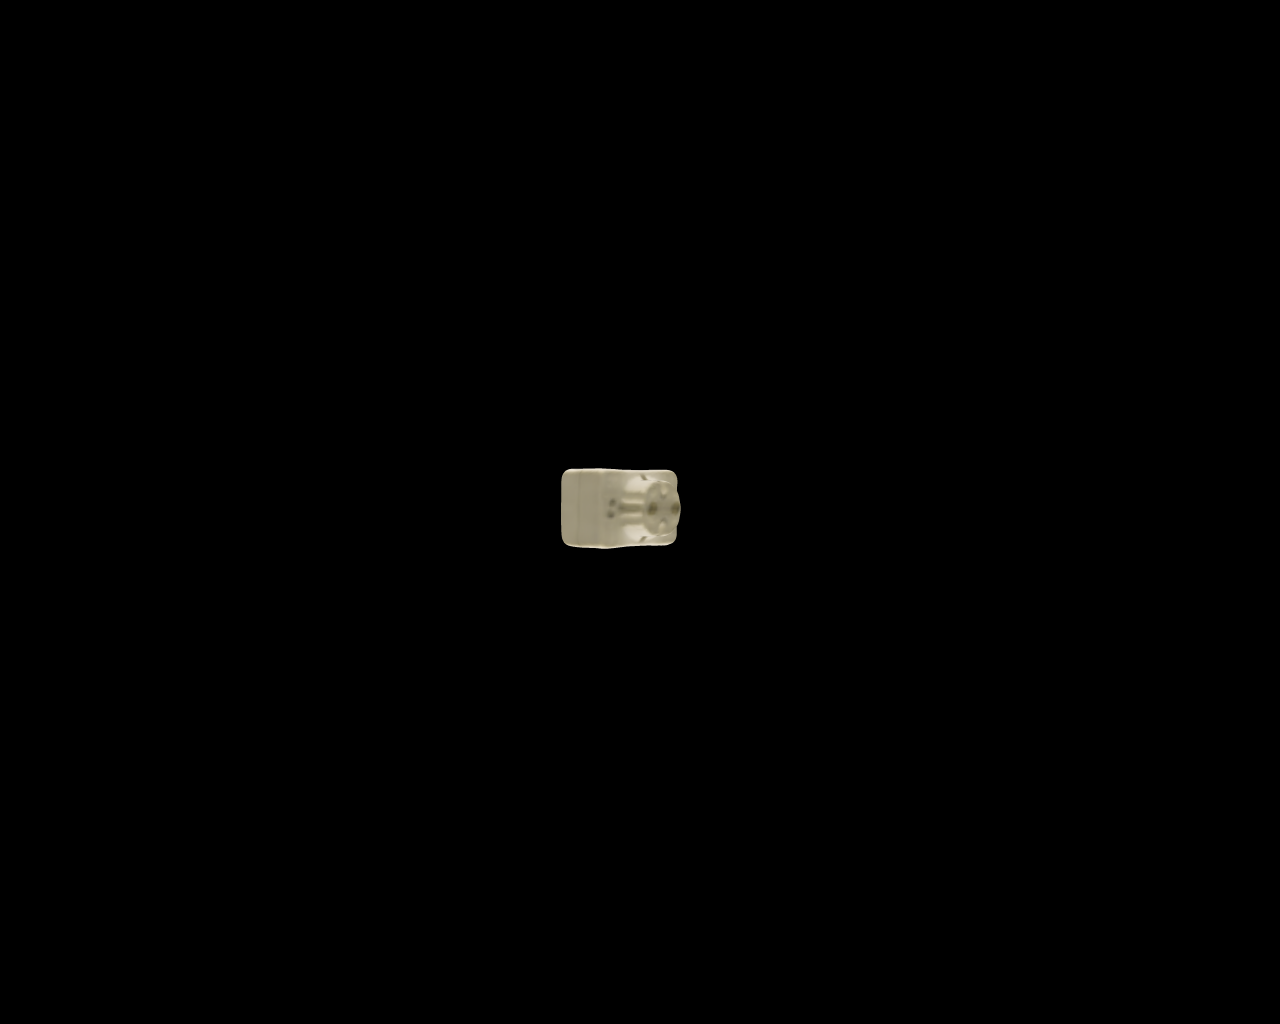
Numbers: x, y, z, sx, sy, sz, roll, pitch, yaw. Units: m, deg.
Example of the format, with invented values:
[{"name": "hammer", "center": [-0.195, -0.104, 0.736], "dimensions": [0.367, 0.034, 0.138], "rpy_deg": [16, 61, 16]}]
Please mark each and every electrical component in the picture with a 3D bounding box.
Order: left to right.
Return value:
[{"name": "electrical component", "center": [0.001, -0.003, 0.650], "dimensions": [0.066, 0.047, 0.076], "rpy_deg": [0, 0, -44]}]
